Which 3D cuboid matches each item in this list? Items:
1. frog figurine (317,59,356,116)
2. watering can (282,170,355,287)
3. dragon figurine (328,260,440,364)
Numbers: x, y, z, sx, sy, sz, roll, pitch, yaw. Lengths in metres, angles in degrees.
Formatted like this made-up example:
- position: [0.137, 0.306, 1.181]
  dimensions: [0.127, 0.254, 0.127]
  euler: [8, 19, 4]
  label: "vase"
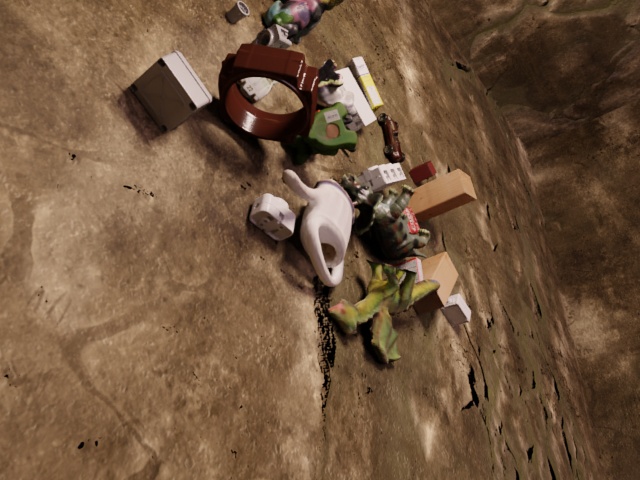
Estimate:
- position: [0.035, -0.419, 1.495]
  dimensions: [0.139, 0.123, 0.156]
  euler: [46, -11, 35]
  label: "frog figurine"
- position: [0.003, -0.058, 1.149]
  dimensions: [0.104, 0.340, 0.230]
  euler: [-6, 38, 18]
  label: "watering can"
- position: [0.179, 0.183, 1.284]
  dimensions: [0.407, 0.245, 0.122]
  euler: [19, -11, -41]
  label: "dragon figurine"
